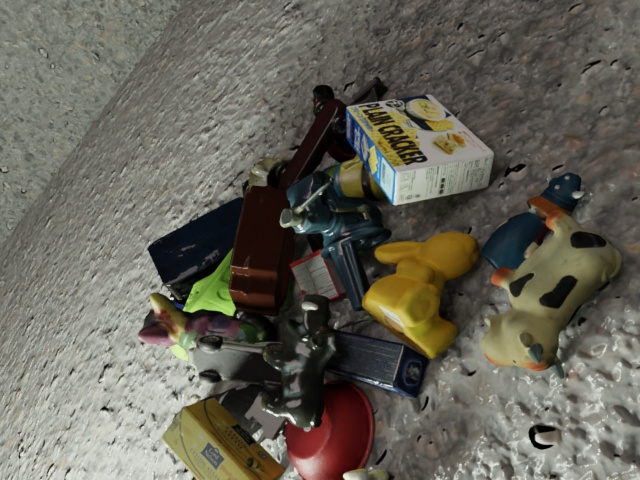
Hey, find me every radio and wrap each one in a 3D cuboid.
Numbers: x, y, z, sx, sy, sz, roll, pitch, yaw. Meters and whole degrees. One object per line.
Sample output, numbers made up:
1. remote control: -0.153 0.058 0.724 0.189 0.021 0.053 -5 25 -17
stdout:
1. radio: -0.232 0.018 1.129 0.230 0.073 0.131 -29 56 -4

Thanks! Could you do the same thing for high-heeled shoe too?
1. high-heeled shoe: -0.161 0.300 0.967 0.249 0.086 0.145 -26 5 4

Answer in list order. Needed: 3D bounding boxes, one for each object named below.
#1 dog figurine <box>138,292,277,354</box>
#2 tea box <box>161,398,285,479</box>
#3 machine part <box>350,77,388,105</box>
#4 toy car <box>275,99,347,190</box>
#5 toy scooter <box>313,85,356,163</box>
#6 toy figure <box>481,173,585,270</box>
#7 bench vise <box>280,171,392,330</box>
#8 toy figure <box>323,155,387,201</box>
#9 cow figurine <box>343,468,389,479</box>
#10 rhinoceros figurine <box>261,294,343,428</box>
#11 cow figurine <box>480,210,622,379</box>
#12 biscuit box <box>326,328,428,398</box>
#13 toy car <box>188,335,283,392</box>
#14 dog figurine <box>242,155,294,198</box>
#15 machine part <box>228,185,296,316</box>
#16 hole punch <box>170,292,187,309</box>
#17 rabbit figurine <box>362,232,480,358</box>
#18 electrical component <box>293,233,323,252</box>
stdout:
1. dog figurine: -0.210 0.165 0.968 0.192 0.219 0.108 -11 60 44
2. tea box: -0.148 0.329 0.825 0.170 0.098 0.068 37 96 18
3. machine part: 0.101 -0.270 1.083 0.084 0.039 0.139 -27 45 26
4. toy car: -0.012 -0.161 0.974 0.202 0.053 0.089 -58 44 15
5. toy scooter: 0.031 -0.205 1.065 0.075 0.135 0.184 -19 60 -15
6. toy figure: 0.279 -0.023 0.700 0.154 0.057 0.064 -45 68 9
7. bench vise: 0.040 0.013 0.842 0.129 0.223 0.240 -25 75 26
8. toy figure: 0.062 -0.102 0.972 0.180 0.082 0.089 -16 80 31
9. cow figurine: 0.021 0.369 0.700 0.167 0.068 0.098 -37 48 25
10. rhinoceros figurine: -0.023 0.172 0.779 0.112 0.073 0.190 -17 56 42
11. cow figurine: 0.267 0.072 0.631 0.195 0.085 0.127 -49 33 9
12. biscuit box: 0.058 0.176 0.796 0.203 0.059 0.063 2 66 49
13. toy car: -0.123 0.202 0.889 0.202 0.056 0.073 4 100 13
14. dog figurine: -0.124 -0.111 1.113 0.191 0.172 0.121 9 60 42
15. machine part: -0.094 0.022 0.945 0.201 0.087 0.201 95 -175 -67
16. hole punch: -0.288 0.113 1.210 0.115 0.092 0.142 125 152 -57
17. rabbit figurine: 0.151 0.058 0.763 0.173 0.121 0.162 -47 27 -10
18. electrical component: -0.001 -0.002 0.962 0.045 0.102 0.078 11 51 40
